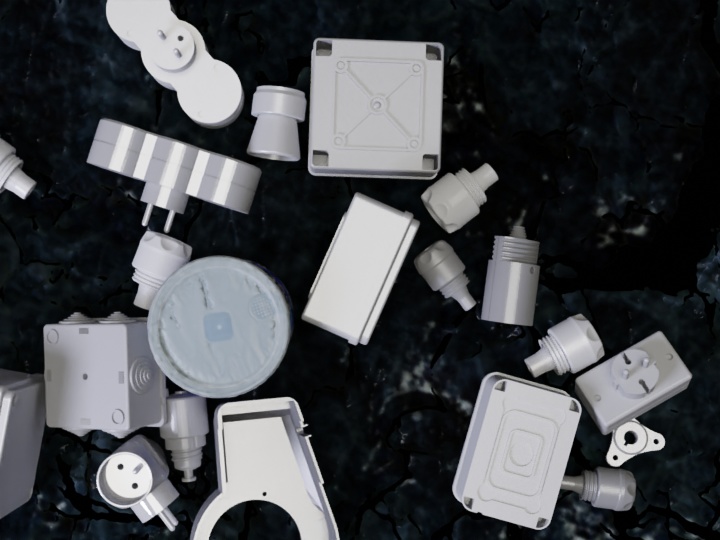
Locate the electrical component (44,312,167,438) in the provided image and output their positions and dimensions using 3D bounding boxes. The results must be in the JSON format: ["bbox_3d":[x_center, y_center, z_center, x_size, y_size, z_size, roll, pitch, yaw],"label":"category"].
[{"bbox_3d":[-0.207,0.083,0.865,0.100,0.048,0.099,-2,90,25],"label":"electrical component"}]

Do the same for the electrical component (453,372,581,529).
[{"bbox_3d":[0.129,0.148,0.890,0.078,0.057,0.113,16,89,-2],"label":"electrical component"}]

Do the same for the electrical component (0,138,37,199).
[{"bbox_3d":[-0.296,-0.083,0.882,0.062,0.048,0.048,37,89,-8],"label":"electrical component"}]

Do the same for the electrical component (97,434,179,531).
[{"bbox_3d":[-0.173,0.176,0.869,0.043,0.077,0.079,-37,91,-2],"label":"electrical component"}]

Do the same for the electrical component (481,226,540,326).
[{"bbox_3d":[0.128,0.004,0.897,0.043,0.043,0.081,7,90,-2],"label":"electrical component"}]

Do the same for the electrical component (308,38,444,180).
[{"bbox_3d":[0.013,-0.132,0.887,0.109,0.056,0.108,2,90,-2],"label":"electrical component"}]

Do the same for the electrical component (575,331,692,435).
[{"bbox_3d":[0.224,0.088,0.879,0.083,0.075,0.047,-30,67,-2],"label":"electrical component"}]

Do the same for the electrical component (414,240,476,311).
[{"bbox_3d":[0.075,0.007,0.900,0.035,0.035,0.061,-38,94,-2],"label":"electrical component"}]

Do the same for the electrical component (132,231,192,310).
[{"bbox_3d":[-0.168,0.002,0.887,0.043,0.043,0.062,21,91,-2],"label":"electrical component"}]

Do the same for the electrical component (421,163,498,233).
[{"bbox_3d":[0.086,-0.064,0.896,0.062,0.043,0.043,-38,91,-3],"label":"electrical component"}]

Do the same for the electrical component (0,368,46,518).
[{"bbox_3d":[-0.294,0.136,0.849,0.056,0.108,0.108,10,90,1],"label":"electrical component"}]

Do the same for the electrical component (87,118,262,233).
[{"bbox_3d":[-0.157,-0.068,0.882,0.138,0.052,0.073,18,89,-2],"label":"electrical component"}]

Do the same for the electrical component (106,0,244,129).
[{"bbox_3d":[-0.151,-0.177,0.872,0.052,0.074,0.138,-41,91,-2],"label":"electrical component"}]

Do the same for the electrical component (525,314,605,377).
[{"bbox_3d":[0.169,0.068,0.899,0.062,0.043,0.043,-29,91,-1],"label":"electrical component"}]

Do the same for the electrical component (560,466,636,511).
[{"bbox_3d":[0.199,0.182,0.904,0.061,0.035,0.035,7,90,1],"label":"electrical component"}]

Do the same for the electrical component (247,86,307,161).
[{"bbox_3d":[-0.069,-0.121,0.889,0.045,0.045,0.055,7,89,-2],"label":"electrical component"}]

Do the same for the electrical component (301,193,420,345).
[{"bbox_3d":[0.000,0.000,0.860,0.056,0.108,0.108,24,89,0],"label":"electrical component"}]

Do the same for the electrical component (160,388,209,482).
[{"bbox_3d":[-0.145,0.135,0.888,0.040,0.040,0.078,-5,90,-2],"label":"electrical component"}]
